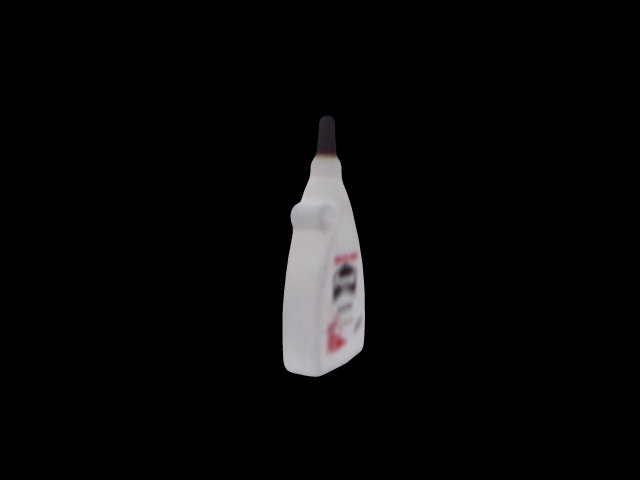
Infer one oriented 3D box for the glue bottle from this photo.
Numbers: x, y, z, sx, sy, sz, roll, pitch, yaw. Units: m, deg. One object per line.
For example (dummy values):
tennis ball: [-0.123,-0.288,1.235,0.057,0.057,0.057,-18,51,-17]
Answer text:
glue bottle: [0.004,0.001,0.400,0.037,0.173,0.078,3,7,26]
